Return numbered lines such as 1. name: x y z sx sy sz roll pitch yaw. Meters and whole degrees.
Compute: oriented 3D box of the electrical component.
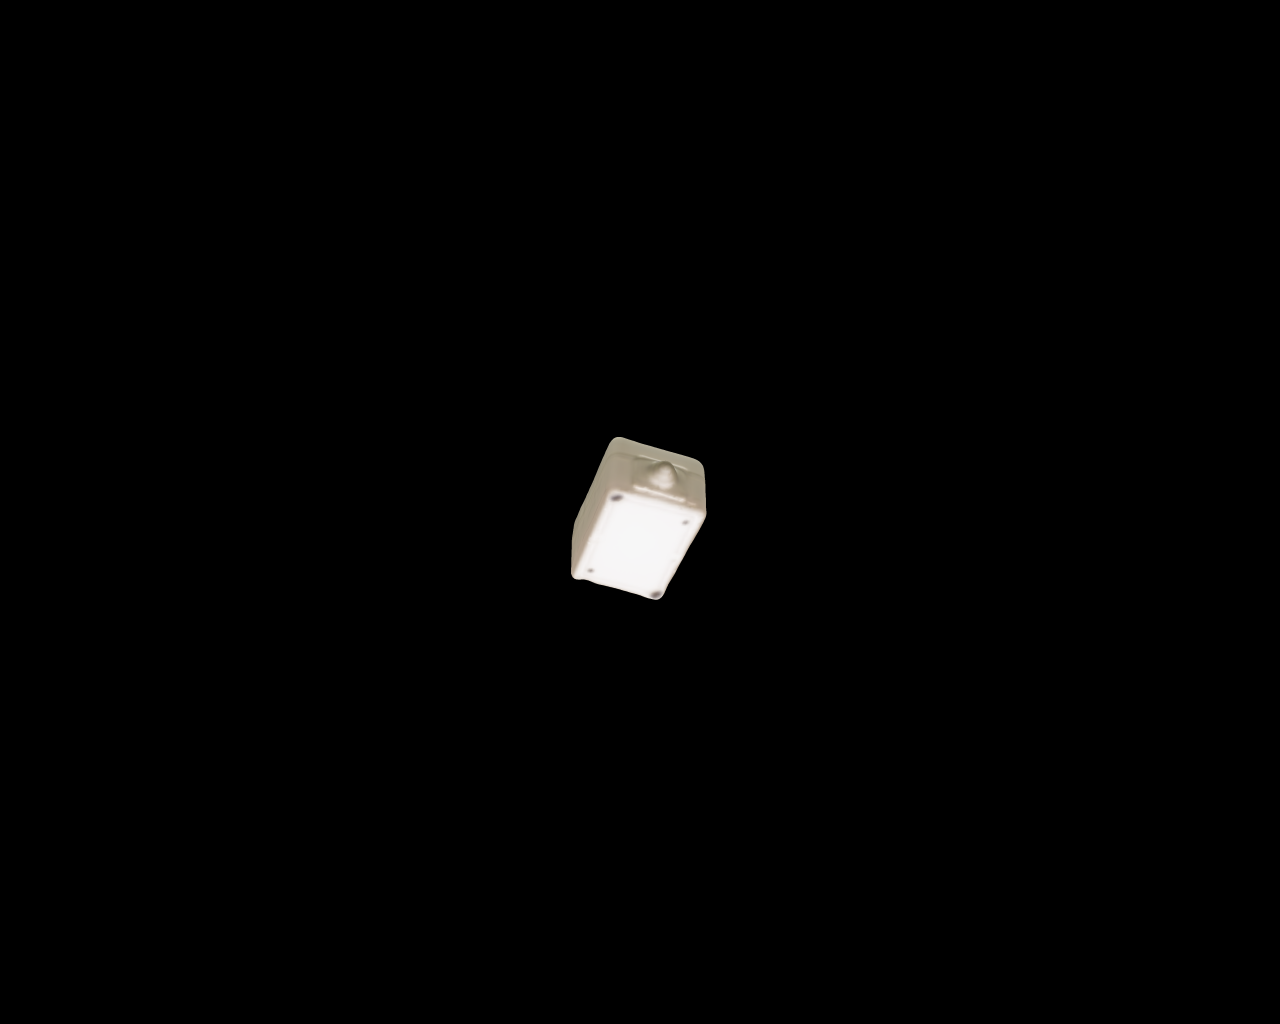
1. electrical component: 0.001 -0.003 0.650 0.062 0.096 0.061 16 40 -13
